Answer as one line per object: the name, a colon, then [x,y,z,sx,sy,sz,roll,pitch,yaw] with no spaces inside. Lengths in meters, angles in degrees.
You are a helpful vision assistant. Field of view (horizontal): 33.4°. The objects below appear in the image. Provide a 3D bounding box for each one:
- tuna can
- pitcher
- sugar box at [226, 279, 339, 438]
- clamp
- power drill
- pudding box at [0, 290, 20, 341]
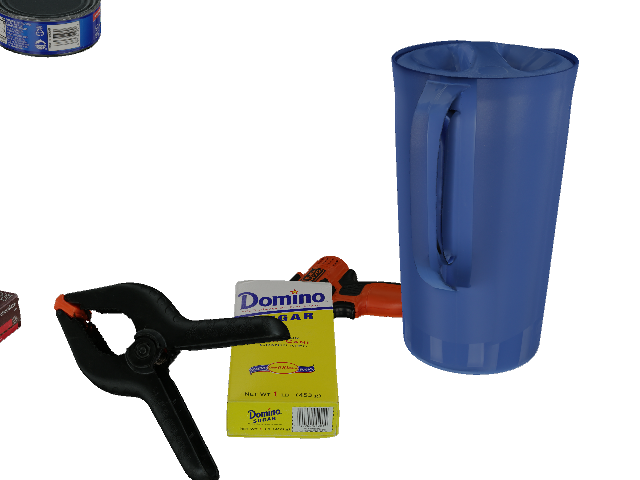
tuna can: [-0.214,-0.176,0.834,0.086,0.034,0.086,4,35,-3]
pitcher: [0.113,-0.022,0.801,0.149,0.243,0.145,-7,22,-16]
sugar box: [-0.033,0.099,0.939,0.093,0.048,0.176,1,34,-3]
clamp: [-0.115,0.089,0.738,0.172,0.120,0.039,16,-13,22]
power drill: [0.044,0.078,1.154,0.188,0.057,0.184,9,29,21]
pudding box: [-0.333,0.071,0.926,0.114,0.039,0.090,8,25,19]
